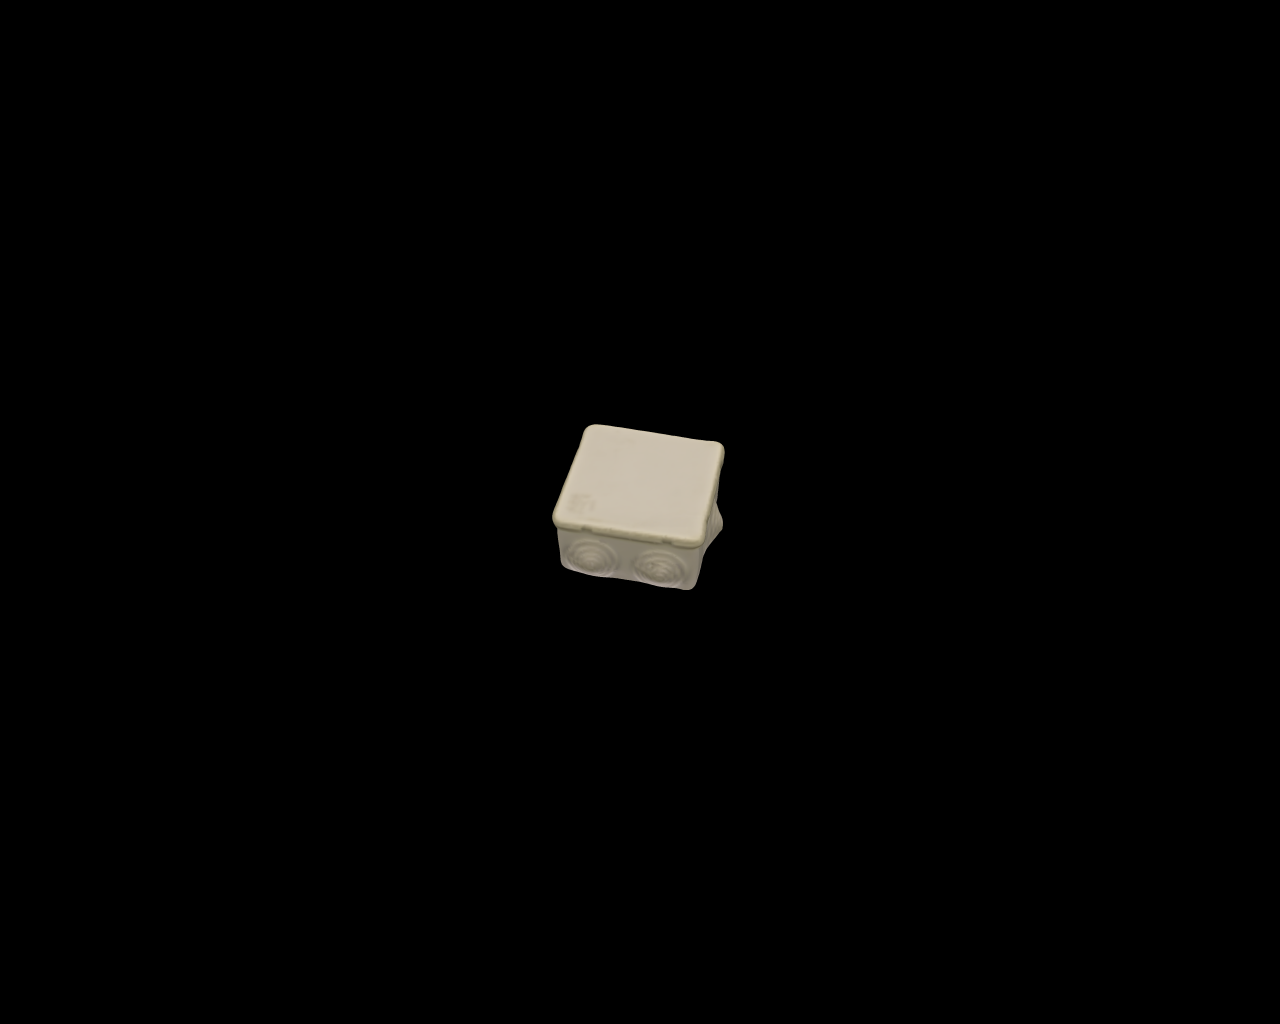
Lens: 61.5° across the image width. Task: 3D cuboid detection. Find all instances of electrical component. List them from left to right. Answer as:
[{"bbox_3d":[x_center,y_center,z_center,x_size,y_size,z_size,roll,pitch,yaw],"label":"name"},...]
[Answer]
[{"bbox_3d":[0.001,-0.003,0.650,0.100,0.100,0.048,9,-43,8],"label":"electrical component"}]
